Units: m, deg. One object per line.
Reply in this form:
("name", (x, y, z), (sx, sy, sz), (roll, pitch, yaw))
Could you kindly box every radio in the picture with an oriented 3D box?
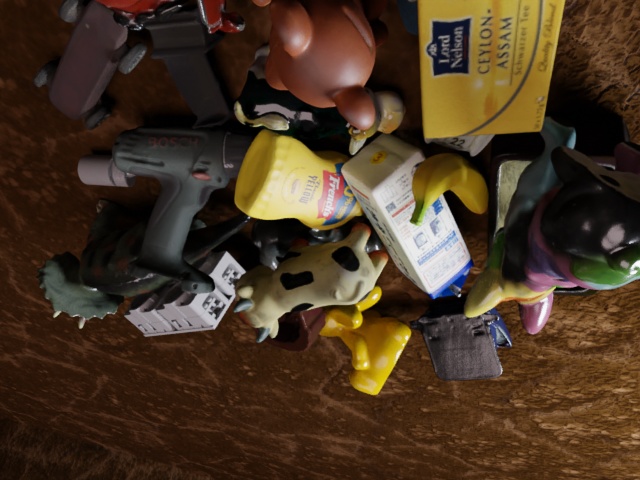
("radio", (0.257, -0.030, 0.598), (0.131, 0.073, 0.229), (3, 141, 19))

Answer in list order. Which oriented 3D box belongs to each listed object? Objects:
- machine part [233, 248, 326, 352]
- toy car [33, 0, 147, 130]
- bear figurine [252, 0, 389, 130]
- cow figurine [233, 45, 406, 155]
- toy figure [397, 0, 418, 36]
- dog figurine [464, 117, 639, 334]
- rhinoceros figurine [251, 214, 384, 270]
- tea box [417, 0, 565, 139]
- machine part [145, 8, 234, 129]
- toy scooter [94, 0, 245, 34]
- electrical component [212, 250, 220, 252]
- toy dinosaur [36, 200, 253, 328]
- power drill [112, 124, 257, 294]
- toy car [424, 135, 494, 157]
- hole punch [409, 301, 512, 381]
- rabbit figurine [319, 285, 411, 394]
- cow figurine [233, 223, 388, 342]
("machine part", (-0.071, 0.097, 0.860), (0.180, 0.056, 0.179), (25, 136, 26))
("toy car", (-0.261, -0.200, 0.610), (0.089, 0.053, 0.202), (44, 141, -15))
("bear figurine", (-0.006, -0.165, 0.432), (0.132, 0.196, 0.120), (-20, 132, 40))
("cow figurine", (0.002, -0.135, 0.549), (0.167, 0.098, 0.068), (15, 137, 4))
("toy figure", (0.082, -0.237, 0.413), (0.058, 0.064, 0.154), (0, 138, 13))
("dog figurine", (0.212, 0.018, 0.483), (0.108, 0.192, 0.219), (12, 126, -4))
("rhinoceros figurine", (-0.002, -0.002, 0.748), (0.191, 0.073, 0.111), (2, 130, 23))
("tea box", (0.121, -0.161, 0.395), (0.098, 0.068, 0.169), (-3, 141, 13))
("machine part", (-0.136, -0.185, 0.591), (0.084, 0.039, 0.138), (0, 138, 15))
("toy scooter", (-0.140, -0.241, 0.489), (0.184, 0.075, 0.135), (-8, 132, 24))
("electrical component", (-0.195, 0.059, 0.918), (0.075, 0.048, 0.119), (17, 141, 3))
("toy dinosaur", (-0.267, 0.027, 0.787), (0.405, 0.192, 0.131), (-13, 136, 36))
("power drill", (-0.150, -0.041, 0.663), (0.232, 0.086, 0.207), (12, 100, 6))
("toy car", (0.150, -0.161, 0.489), (0.074, 0.056, 0.201), (16, 144, 3))
("hole punch", (0.229, 0.146, 0.840), (0.142, 0.092, 0.115), (-12, 104, 38))
("rabbit figurine", (0.054, 0.148, 0.881), (0.173, 0.122, 0.162), (29, 144, 17))
("cow figurine", (-0.024, 0.056, 0.669), (0.195, 0.127, 0.085), (-12, 121, 30))
